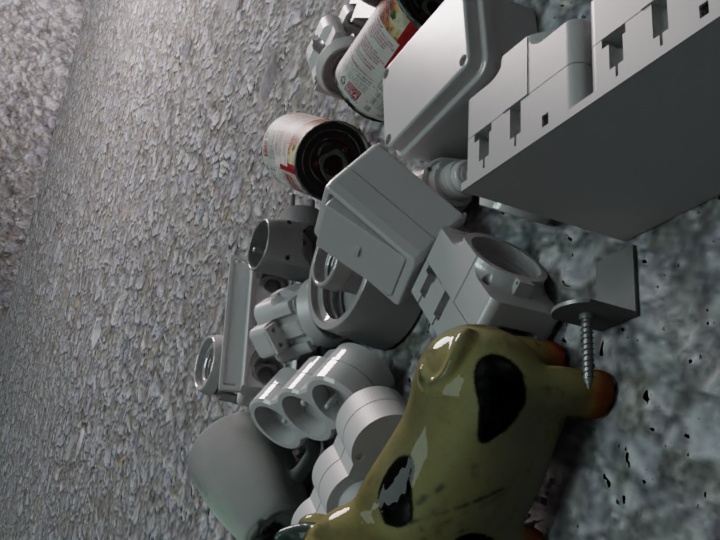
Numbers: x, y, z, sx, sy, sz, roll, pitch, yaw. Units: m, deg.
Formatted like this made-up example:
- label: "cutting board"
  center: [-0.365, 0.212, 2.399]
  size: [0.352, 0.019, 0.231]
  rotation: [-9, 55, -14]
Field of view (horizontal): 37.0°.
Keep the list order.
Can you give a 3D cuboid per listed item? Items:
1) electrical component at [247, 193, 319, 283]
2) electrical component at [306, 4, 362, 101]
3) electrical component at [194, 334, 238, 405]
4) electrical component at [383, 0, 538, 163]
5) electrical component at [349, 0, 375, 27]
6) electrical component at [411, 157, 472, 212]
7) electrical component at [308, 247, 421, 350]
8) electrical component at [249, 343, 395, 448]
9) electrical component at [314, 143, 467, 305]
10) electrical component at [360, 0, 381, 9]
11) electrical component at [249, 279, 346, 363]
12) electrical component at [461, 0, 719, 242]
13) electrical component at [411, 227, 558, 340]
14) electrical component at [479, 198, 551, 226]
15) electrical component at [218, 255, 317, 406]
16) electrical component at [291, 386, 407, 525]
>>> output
- label: "electrical component"
  center: [-0.049, -0.028, 0.896]
  size: [0.043, 0.077, 0.079]
  rotation: [-40, 42, 51]
- label: "electrical component"
  center: [-0.012, -0.181, 0.928]
  size: [0.078, 0.058, 0.057]
  rotation: [-61, 25, 27]
- label: "electrical component"
  center: [-0.119, 0.092, 1.001]
  size: [0.058, 0.057, 0.078]
  rotation: [-64, 27, 23]
- label: "electrical component"
  center: [0.066, -0.129, 0.734]
  size: [0.113, 0.057, 0.078]
  rotation: [-42, 41, 49]
- label: "electrical component"
  center: [0.029, -0.226, 0.884]
  size: [0.081, 0.042, 0.063]
  rotation: [30, 100, 64]
- label: "electrical component"
  center: [0.059, -0.057, 0.729]
  size: [0.078, 0.040, 0.040]
  rotation: [-21, 58, 61]
- label: "electrical component"
  center: [0.000, 0.000, 0.794]
  size: [0.108, 0.060, 0.108]
  rotation: [-39, 43, 49]
- label: "electrical component"
  center: [-0.021, 0.085, 0.808]
  size: [0.138, 0.052, 0.073]
  rotation: [-27, 17, 52]
- label: "electrical component"
  center: [0.021, -0.024, 0.713]
  size: [0.061, 0.096, 0.061]
  rotation: [-42, -15, -28]
- label: "electrical component"
  center: [0.041, -0.243, 0.802]
  size: [0.099, 0.099, 0.064]
  rotation: [-34, 41, 55]
- label: "electrical component"
  center: [-0.042, 0.038, 0.858]
  size: [0.057, 0.078, 0.058]
  rotation: [-20, 101, 39]
- label: "electrical component"
  center: [0.142, -0.084, 0.493]
  size: [0.186, 0.105, 0.060]
  rotation: [-33, 48, 55]
- label: "electrical component"
  center: [0.075, 0.015, 0.644]
  size: [0.055, 0.050, 0.089]
  rotation: [-65, 27, 22]
- label: "electrical component"
  center: [0.096, -0.073, 0.657]
  size: [0.079, 0.043, 0.077]
  rotation: [27, 101, 64]
- label: "electrical component"
  center: [-0.078, 0.053, 0.920]
  size: [0.063, 0.079, 0.121]
  rotation: [118, 157, -62]
- label: "electrical component"
  center: [0.002, 0.154, 0.720]
  size: [0.138, 0.052, 0.073]
  rotation: [-67, 26, 18]
